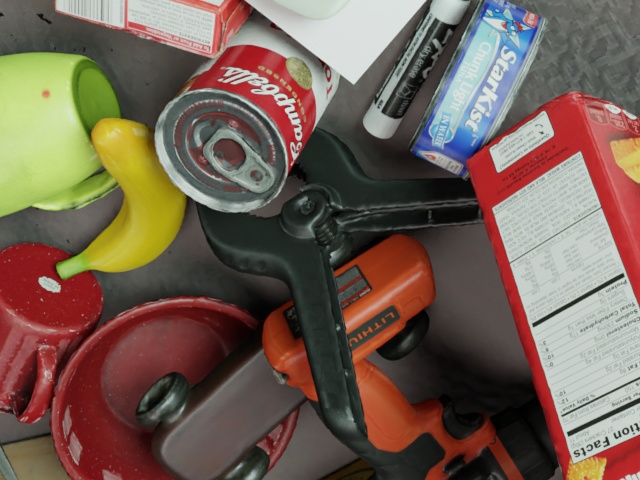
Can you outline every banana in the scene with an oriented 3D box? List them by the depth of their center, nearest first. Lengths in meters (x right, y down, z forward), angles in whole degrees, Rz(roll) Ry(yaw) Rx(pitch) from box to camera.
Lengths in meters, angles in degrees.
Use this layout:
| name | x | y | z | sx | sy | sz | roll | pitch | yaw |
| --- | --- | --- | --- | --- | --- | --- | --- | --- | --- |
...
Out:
| name | x | y | z | sx | sy | sz | roll | pitch | yaw |
| --- | --- | --- | --- | --- | --- | --- | --- | --- | --- |
| banana | -0.110 | -0.019 | 0.627 | 0.037 | 0.069 | 0.198 | 60 | 152 | 14 |

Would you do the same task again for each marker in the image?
| name | x | y | z | sx | sy | sz | roll | pitch | yaw |
| --- | --- | --- | --- | --- | --- | --- | --- | --- | --- |
| marker | 0.055 | -0.101 | 0.545 | 0.020 | 0.020 | 0.121 | 29 | 130 | -2 |

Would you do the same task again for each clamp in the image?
| name | x | y | z | sx | sy | sz | roll | pitch | yaw |
| --- | --- | --- | --- | --- | --- | --- | --- | --- | --- |
| clamp | -0.004 | 0.001 | 0.566 | 0.210 | 0.164 | 0.036 | 26 | 160 | 31 |

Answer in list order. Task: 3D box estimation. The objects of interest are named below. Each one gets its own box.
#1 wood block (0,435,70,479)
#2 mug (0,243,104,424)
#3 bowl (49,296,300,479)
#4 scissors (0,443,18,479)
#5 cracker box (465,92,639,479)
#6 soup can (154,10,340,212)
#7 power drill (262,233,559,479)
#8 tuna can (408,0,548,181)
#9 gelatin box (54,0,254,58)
| name | x | y | z | sx | sy | sz | roll | pitch | yaw |
| --- | --- | --- | --- | --- | --- | --- | --- | --- | --- |
| wood block | -0.194 | 0.210 | 0.830 | 0.206 | 0.090 | 0.090 | -16 | 118 | 30 |
| mug | -0.193 | 0.065 | 0.707 | 0.093 | 0.117 | 0.082 | 12 | 131 | -29 |
| bowl | -0.097 | 0.102 | 0.706 | 0.162 | 0.055 | 0.162 | -6 | 112 | -15 |
| scissors | -0.240 | 0.116 | 0.771 | 0.202 | 0.016 | 0.096 | 43 | 119 | 20 |
| cracker box | 0.165 | 0.054 | 0.463 | 0.163 | 0.214 | 0.072 | 16 | 140 | -39 |
| soup can | -0.034 | -0.070 | 0.547 | 0.068 | 0.102 | 0.068 | 10 | 128 | 13 |
| power drill | 0.067 | 0.091 | 0.619 | 0.184 | 0.057 | 0.187 | -33 | 115 | -2 |
| tuna can | 0.075 | -0.074 | 0.515 | 0.034 | 0.086 | 0.086 | 26 | 130 | 2 |
| gelatin box | -0.078 | -0.130 | 0.538 | 0.089 | 0.073 | 0.030 | 17 | 130 | 6 |
